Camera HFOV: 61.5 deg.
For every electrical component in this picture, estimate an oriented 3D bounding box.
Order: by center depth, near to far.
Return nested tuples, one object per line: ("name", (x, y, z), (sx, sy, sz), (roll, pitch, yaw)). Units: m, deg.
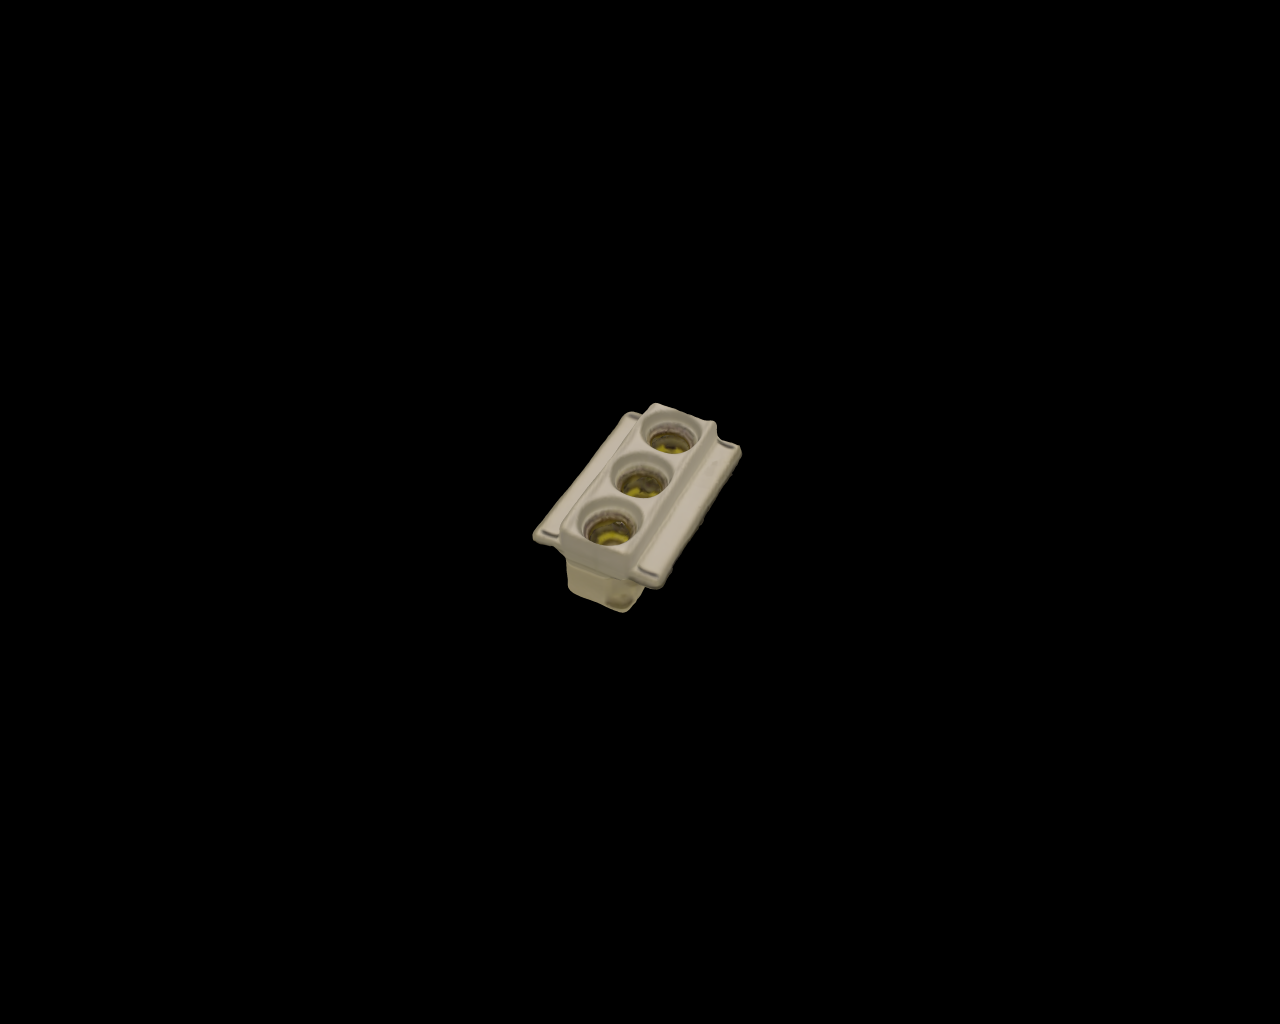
("electrical component", (0.001, -0.003, 0.650), (0.079, 0.063, 0.121), (20, 50, 17))
